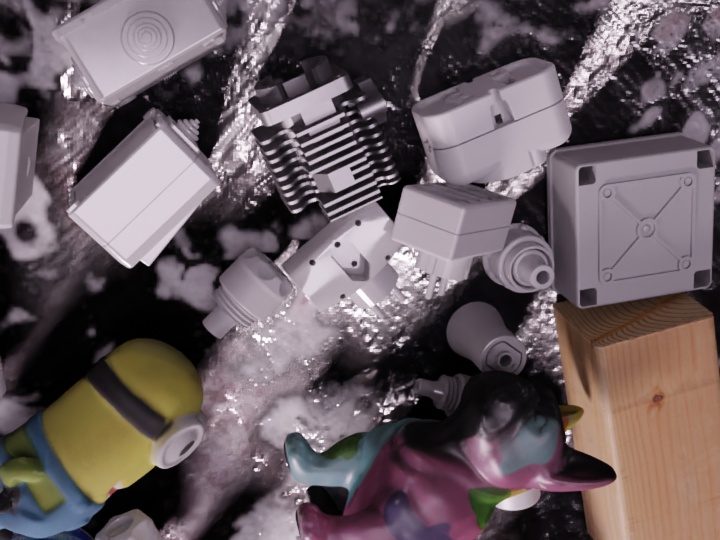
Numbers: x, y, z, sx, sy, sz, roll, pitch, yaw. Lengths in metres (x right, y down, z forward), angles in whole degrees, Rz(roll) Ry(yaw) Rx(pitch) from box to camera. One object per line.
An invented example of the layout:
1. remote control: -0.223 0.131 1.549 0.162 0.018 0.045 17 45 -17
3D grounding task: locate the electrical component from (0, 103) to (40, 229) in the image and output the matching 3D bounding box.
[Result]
1. electrical component: -0.225 -0.063 0.636 0.061 0.096 0.061 6 105 -16

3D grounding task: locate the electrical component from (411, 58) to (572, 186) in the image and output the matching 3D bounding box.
1. electrical component: 0.091 -0.097 0.728 0.095 0.053 0.059 -23 112 -6

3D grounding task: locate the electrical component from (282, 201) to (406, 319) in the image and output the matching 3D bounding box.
1. electrical component: 0.000 0.000 0.743 0.077 0.043 0.079 -41 113 1

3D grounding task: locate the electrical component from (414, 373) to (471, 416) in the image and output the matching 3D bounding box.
1. electrical component: 0.070 0.093 0.796 0.061 0.035 0.035 16 103 -16

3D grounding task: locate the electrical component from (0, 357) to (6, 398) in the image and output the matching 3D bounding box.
1. electrical component: -0.253 0.055 0.699 0.044 0.044 0.065 -8 114 -12

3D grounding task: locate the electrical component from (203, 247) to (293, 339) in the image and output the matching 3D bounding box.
1. electrical component: -0.079 0.019 0.729 0.062 0.043 0.043 -46 112 4

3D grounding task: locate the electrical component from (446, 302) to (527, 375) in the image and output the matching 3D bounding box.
1. electrical component: 0.093 0.053 0.772 0.044 0.065 0.044 -4 108 -13

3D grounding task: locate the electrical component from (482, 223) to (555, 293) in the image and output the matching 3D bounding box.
1. electrical component: 0.118 -0.004 0.761 0.048 0.062 0.048 -4 108 -13

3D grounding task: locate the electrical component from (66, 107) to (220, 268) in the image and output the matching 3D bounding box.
1. electrical component: -0.131 -0.055 0.682 0.096 0.061 0.061 -43 112 2

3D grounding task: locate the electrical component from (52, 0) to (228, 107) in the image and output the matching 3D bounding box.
1. electrical component: -0.126 -0.138 0.637 0.100 0.100 0.048 -31 99 -3

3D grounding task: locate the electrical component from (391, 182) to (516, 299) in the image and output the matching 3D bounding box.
1. electrical component: 0.060 -0.017 0.728 0.083 0.047 0.075 -11 119 -58

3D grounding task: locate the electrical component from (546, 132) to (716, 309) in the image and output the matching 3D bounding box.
1. electrical component: 0.194 -0.037 0.773 0.109 0.056 0.108 -9 109 -11

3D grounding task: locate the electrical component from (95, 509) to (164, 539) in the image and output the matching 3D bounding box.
1. electrical component: -0.158 0.206 0.770 0.043 0.043 0.062 -26 113 -5

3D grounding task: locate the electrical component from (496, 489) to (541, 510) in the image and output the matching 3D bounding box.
1. electrical component: 0.115 0.146 0.821 0.040 0.040 0.078 -13 110 -10
